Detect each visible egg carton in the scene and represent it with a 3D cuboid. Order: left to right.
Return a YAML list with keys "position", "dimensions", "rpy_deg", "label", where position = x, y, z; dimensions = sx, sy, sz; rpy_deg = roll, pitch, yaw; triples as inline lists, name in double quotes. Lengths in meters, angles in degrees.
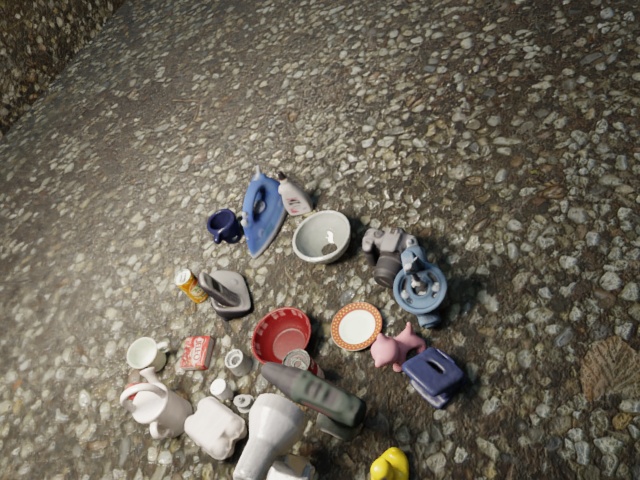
- position: [-0.245, 0.439, 1.336]
  dimensions: [0.149, 0.070, 0.107]
  rpy_deg: [21, 66, 36]
  label: "egg carton"

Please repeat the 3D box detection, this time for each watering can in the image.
- position: [-0.399, 0.388, 1.365]
  dimensions: [0.101, 0.195, 0.172]
  rpy_deg: [-41, 48, -9]
  label: "watering can"

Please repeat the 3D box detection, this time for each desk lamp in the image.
- position: [-0.090, 0.443, 1.161]
  dimensions: [0.117, 0.214, 0.203]
  rpy_deg: [2, 56, 27]
  label: "desk lamp"

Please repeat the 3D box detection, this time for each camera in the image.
- position: [0.165, 0.041, 1.429]
  dimensions: [0.142, 0.101, 0.137]
  rpy_deg: [7, 58, 30]
  label: "camera"

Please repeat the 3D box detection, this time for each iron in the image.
- position: [-0.182, -0.088, 1.668]
  dimensions: [0.118, 0.142, 0.258]
  rpy_deg: [-2, 54, 24]
  label: "iron"

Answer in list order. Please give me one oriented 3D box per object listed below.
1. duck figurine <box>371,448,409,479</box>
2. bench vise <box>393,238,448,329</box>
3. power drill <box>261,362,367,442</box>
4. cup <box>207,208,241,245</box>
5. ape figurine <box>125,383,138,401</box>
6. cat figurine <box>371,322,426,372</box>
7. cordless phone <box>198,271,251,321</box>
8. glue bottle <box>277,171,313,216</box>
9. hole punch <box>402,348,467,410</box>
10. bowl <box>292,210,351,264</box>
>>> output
- position: [0.130, 0.457, 1.131]
  dimensions: [0.077, 0.086, 0.105]
  rpy_deg: [12, 61, 32]
  label: "duck figurine"
- position: [0.207, 0.073, 1.303]
  dimensions: [0.121, 0.220, 0.207]
  rpy_deg: [-29, 48, 3]
  label: "bench vise"
- position: [0.003, 0.341, 1.199]
  dimensions: [0.228, 0.209, 0.076]
  rpy_deg: [12, 61, 33]
  label: "power drill"
- position: [-0.277, -0.021, 1.693]
  dimensions: [0.091, 0.095, 0.118]
  rpy_deg: [-7, 52, 21]
  label: "cup"
- position: [-0.462, 0.393, 1.461]
  dimensions: [0.076, 0.092, 0.077]
  rpy_deg: [-43, 49, -11]
  label: "ape figurine"
- position: [0.164, 0.234, 1.267]
  dimensions: [0.128, 0.118, 0.067]
  rpy_deg: [-42, 48, -9]
  label: "cat figurine"
- position: [-0.266, 0.118, 1.518]
  dimensions: [0.094, 0.186, 0.147]
  rpy_deg: [-29, 48, 3]
  label: "cordless phone"
- position: [-0.083, -0.137, 1.637]
  dimensions: [0.078, 0.174, 0.037]
  rpy_deg: [-13, 50, 16]
  label: "glue bottle"
- position: [0.241, 0.281, 1.212]
  dimensions: [0.101, 0.091, 0.108]
  rpy_deg: [-43, 49, -10]
  label: "hole punch"
- position: [0.014, 0.006, 1.546]
  dimensions: [0.167, 0.075, 0.167]
  rpy_deg: [-13, 50, 16]
  label: "bowl"
